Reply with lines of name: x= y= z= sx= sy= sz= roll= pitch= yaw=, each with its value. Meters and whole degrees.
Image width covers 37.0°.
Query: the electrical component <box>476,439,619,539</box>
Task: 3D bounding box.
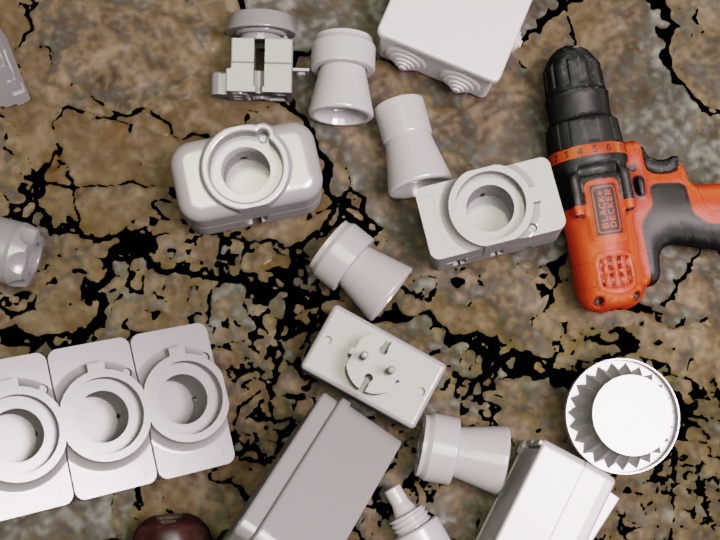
electrical component: x=0.116 y=0.163 z=0.686 sx=0.061 sy=0.061 sz=0.096 roll=28 pitch=81 yaw=2

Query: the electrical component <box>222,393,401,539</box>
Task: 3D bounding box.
electrical component: x=-0.033 y=0.140 z=0.657 sx=0.057 sy=0.078 sz=0.113 roll=34 pitch=55 yaw=0

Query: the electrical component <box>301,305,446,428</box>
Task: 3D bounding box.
electrical component: x=0.009 y=0.061 z=0.689 sx=0.083 sy=0.075 sz=0.047 roll=29 pitch=81 yaw=2

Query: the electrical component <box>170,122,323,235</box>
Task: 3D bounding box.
electrical component: x=-0.074 y=-0.061 z=0.713 sx=0.095 sy=0.059 sz=0.053 roll=-12 pitch=82 yaw=-5

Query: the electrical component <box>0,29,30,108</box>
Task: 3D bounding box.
electrical component: x=-0.258 y=-0.140 z=0.700 sx=0.050 sy=0.089 sz=0.055 roll=-22 pitch=83 yaw=-6

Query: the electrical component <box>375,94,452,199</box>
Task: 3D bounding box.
electrical component: x=0.033 y=-0.086 z=0.732 sx=0.044 sy=0.044 sz=0.065 roll=-13 pitch=77 yaw=-5

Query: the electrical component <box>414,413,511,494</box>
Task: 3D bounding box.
electrical component: x=0.066 y=0.119 z=0.699 sx=0.055 sy=0.045 sz=0.045 roll=11 pitch=81 yaw=-1

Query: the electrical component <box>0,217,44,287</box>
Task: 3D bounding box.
electrical component: x=-0.243 y=-0.015 z=0.705 sx=0.062 sy=0.043 sz=0.043 roll=14 pitch=81 yaw=0

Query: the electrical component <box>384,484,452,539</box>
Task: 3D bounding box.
electrical component: x=0.036 y=0.168 z=0.695 sx=0.035 sy=0.035 sz=0.061 roll=-29 pitch=82 yaw=-7

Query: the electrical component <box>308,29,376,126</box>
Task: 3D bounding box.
electrical component: x=-0.012 y=-0.131 z=0.734 sx=0.045 sy=0.045 sz=0.055 roll=3 pitch=80 yaw=-3

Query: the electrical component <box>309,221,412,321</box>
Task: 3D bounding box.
electrical component: x=0.000 y=0.000 z=0.714 sx=0.055 sy=0.045 sz=0.045 roll=39 pitch=81 yaw=4

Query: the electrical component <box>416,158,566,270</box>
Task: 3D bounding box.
electrical component: x=0.086 y=-0.037 z=0.713 sx=0.089 sy=0.055 sz=0.050 roll=-14 pitch=80 yaw=2

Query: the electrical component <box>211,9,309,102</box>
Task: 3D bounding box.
electrical component: x=-0.068 y=-0.146 z=0.734 sx=0.066 sy=0.048 sz=0.055 roll=1 pitch=89 yaw=-3

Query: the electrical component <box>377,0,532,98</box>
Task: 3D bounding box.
electrical component: x=0.067 y=-0.177 z=0.744 sx=0.100 sy=0.048 sz=0.099 roll=23 pitch=81 yaw=1

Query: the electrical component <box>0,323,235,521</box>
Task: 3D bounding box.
electrical component: x=-0.162 y=0.092 z=0.656 sx=0.150 sy=0.062 sz=0.089 roll=-10 pitch=81 yaw=-27
